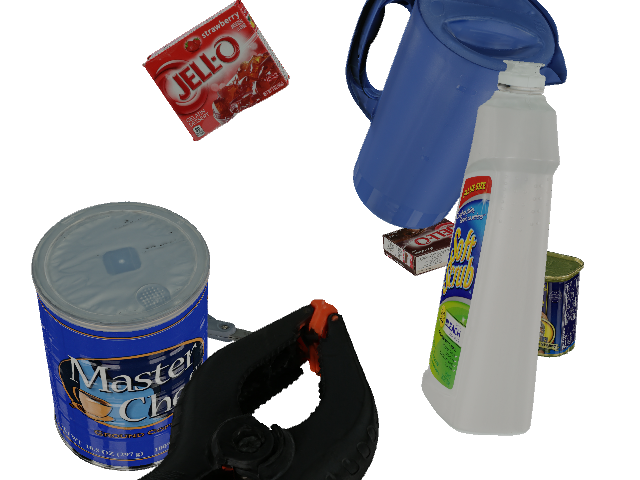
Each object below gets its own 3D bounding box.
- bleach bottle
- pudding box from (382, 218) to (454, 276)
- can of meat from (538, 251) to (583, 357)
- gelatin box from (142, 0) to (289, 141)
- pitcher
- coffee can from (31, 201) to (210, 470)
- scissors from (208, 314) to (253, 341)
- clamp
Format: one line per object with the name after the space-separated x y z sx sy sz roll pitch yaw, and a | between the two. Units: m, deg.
0.123 0.002 0.742 0.068 0.251 0.102 3 13 -9 | bleach bottle
0.164 0.007 1.605 0.113 0.039 0.090 -19 29 -22 | pudding box
0.190 0.055 0.993 0.102 0.084 0.057 14 25 37 | can of meat
-0.080 -0.130 0.821 0.089 0.073 0.030 -29 19 12 | gelatin box
0.105 -0.128 1.006 0.144 0.149 0.243 -9 -33 -26 | pitcher
-0.121 0.061 0.667 0.102 0.140 0.103 3 43 -3 | coffee can
-0.098 0.077 1.038 0.201 0.016 0.096 5 31 0 | scissors
-0.019 0.091 0.386 0.120 0.039 0.171 25 49 17 | clamp
